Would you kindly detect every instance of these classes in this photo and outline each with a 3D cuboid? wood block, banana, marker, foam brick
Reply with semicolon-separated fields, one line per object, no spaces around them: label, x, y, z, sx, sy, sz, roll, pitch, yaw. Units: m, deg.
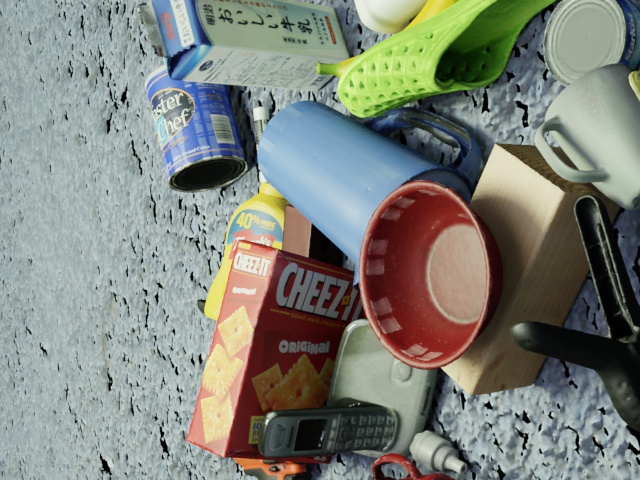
wood block;0.175;0.026;0.954;0.091;0.090;0.206;43;123;41
banana;0.087;-0.202;1.074;0.198;0.069;0.037;-31;62;37
marker;-0.067;-0.101;1.301;0.020;0.020;0.121;-11;82;50
foam brick;-0.008;0.001;1.205;0.051;0.052;0.078;14;103;50

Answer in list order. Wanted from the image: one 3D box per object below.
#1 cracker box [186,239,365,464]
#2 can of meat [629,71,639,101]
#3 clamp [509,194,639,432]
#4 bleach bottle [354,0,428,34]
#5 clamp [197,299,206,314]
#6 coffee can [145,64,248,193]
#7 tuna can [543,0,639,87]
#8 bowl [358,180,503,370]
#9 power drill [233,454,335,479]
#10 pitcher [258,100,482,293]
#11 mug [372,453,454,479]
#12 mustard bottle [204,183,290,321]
cracker box;-0.035;0.123;1.117;0.072;0.163;0.214;13;87;44
can of meat;0.303;-0.113;0.822;0.084;0.057;0.102;-43;59;40
clamp;0.232;0.088;0.829;0.036;0.164;0.210;-24;106;49
bleach bottle;0.132;-0.300;1.022;0.251;0.067;0.102;-27;70;45
clamp;-0.093;0.094;1.320;0.120;0.039;0.171;-55;51;36
coffee can;-0.156;-0.144;1.343;0.103;0.102;0.140;-34;65;46
tuna can;0.236;-0.171;0.918;0.086;0.033;0.086;0;91;51
bowl;0.105;0.030;0.924;0.162;0.055;0.162;1;91;52
power drill;-0.028;0.302;1.233;0.185;0.057;0.187;-18;75;48
pitcher;0.045;-0.064;1.095;0.243;0.149;0.145;39;135;47
mug;0.091;0.265;1.055;0.082;0.093;0.117;-22;90;43
mustard bottle;-0.069;0.010;1.256;0.096;0.058;0.191;14;87;34
